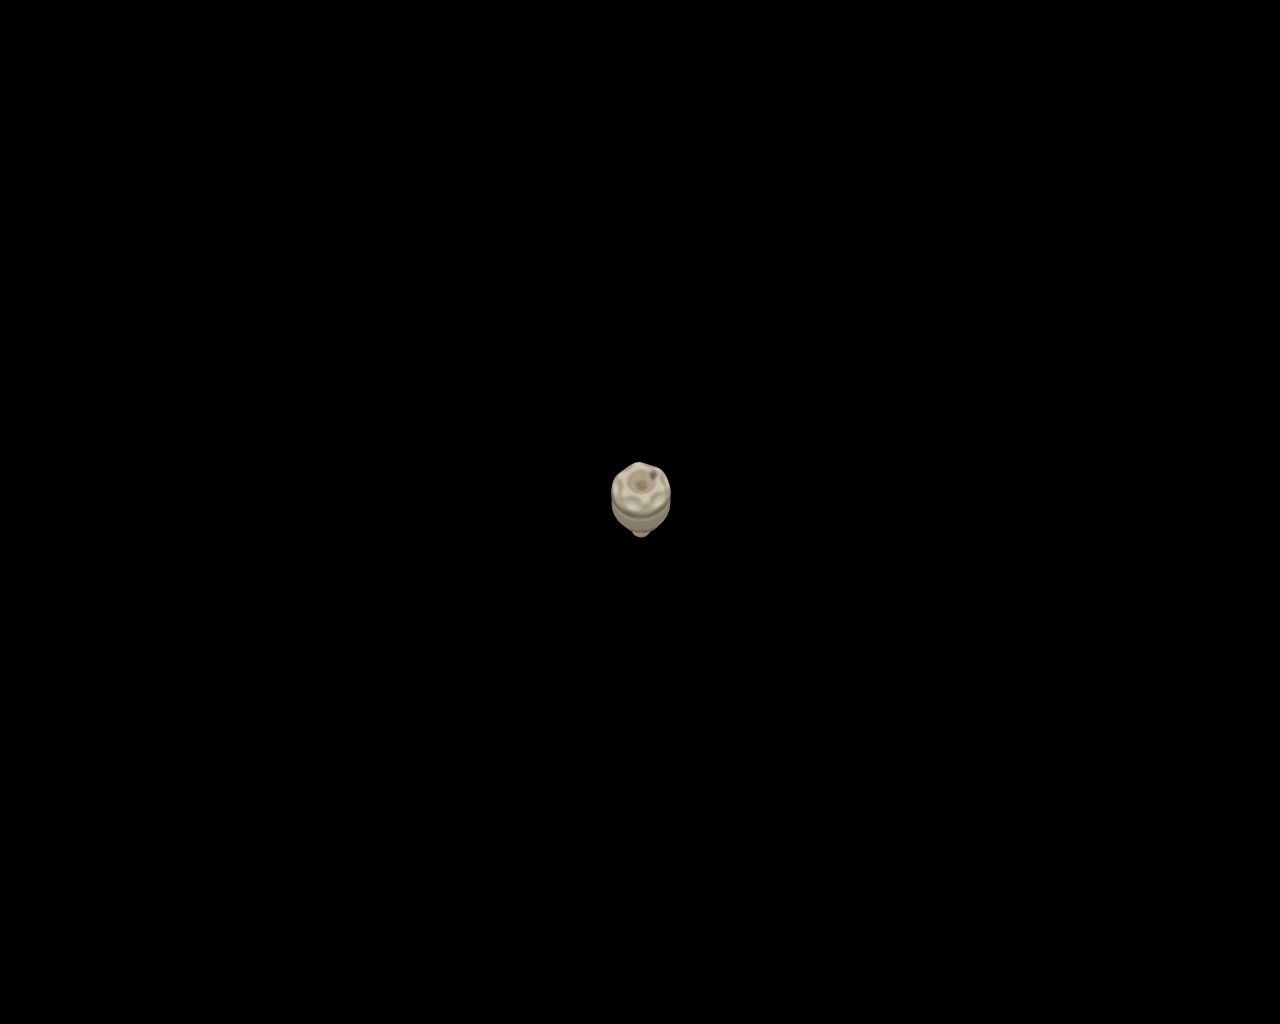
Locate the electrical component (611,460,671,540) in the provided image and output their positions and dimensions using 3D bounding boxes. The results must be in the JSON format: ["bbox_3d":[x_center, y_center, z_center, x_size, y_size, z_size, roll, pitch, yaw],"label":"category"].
[{"bbox_3d":[0.001,-0.003,0.650,0.035,0.035,0.061,0,-31,0],"label":"electrical component"}]
